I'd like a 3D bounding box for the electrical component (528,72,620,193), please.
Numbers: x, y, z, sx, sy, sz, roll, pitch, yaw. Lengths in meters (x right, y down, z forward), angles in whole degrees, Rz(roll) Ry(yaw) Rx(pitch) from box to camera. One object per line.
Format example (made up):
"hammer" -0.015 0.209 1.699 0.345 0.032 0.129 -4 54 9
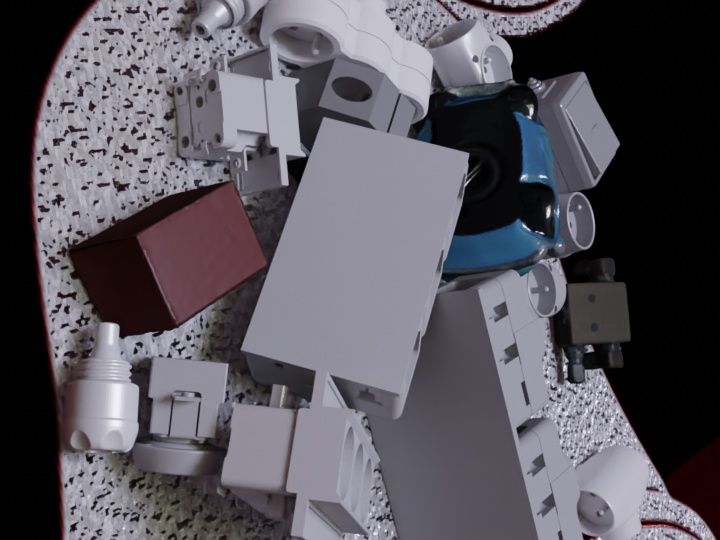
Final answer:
"electrical component" 0.167 -0.118 0.887 0.061 0.061 0.096 -50 121 -43

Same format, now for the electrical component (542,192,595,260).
"electrical component" 0.145 -0.030 0.830 0.079 0.077 0.044 11 75 -50

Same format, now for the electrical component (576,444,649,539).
"electrical component" 0.210 0.198 0.893 0.077 0.044 0.079 -32 108 -49

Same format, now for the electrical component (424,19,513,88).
"electrical component" 0.092 -0.154 0.815 0.077 0.044 0.079 59 43 -25

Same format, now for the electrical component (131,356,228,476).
"electrical component" -0.089 0.073 0.540 0.048 0.066 0.055 6 85 -11

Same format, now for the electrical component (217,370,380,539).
"electrical component" -0.029 0.105 0.563 0.121 0.063 0.078 71 25 -68

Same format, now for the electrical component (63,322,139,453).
"electrical component" -0.123 0.056 0.516 0.035 0.035 0.061 17 68 -48

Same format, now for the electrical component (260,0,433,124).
"electrical component" -0.003 -0.155 0.690 0.138 0.052 0.073 29 61 -45

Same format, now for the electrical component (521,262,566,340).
"electrical component" 0.122 0.035 0.815 0.077 0.044 0.079 -2 85 -51

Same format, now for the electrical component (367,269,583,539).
"electrical component" 0.068 0.100 0.687 0.060 0.105 0.186 -23 101 -51

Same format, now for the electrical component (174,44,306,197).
"electrical component" -0.069 -0.084 0.605 0.064 0.042 0.081 -1 83 -48

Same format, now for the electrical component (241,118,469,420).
"electrical component" 0.000 0.000 0.619 0.061 0.089 0.150 89 18 -67

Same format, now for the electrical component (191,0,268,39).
"electrical component" -0.076 -0.154 0.615 0.035 0.035 0.061 55 48 -29
